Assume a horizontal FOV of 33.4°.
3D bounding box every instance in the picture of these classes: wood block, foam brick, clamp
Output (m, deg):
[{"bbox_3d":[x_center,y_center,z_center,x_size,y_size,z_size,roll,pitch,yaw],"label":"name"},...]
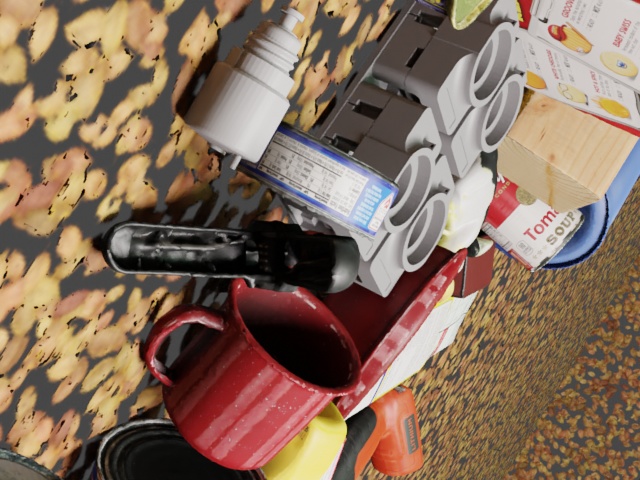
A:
[{"bbox_3d":[0.223,-0.134,0.847,0.206,0.090,0.091,-57,-177,-8],"label":"wood block"},{"bbox_3d":[0.117,0.017,0.939,0.078,0.053,0.051,-18,114,-62],"label":"foam brick"},{"bbox_3d":[-0.035,0.007,0.546,0.171,0.120,0.039,19,81,-84],"label":"clamp"}]

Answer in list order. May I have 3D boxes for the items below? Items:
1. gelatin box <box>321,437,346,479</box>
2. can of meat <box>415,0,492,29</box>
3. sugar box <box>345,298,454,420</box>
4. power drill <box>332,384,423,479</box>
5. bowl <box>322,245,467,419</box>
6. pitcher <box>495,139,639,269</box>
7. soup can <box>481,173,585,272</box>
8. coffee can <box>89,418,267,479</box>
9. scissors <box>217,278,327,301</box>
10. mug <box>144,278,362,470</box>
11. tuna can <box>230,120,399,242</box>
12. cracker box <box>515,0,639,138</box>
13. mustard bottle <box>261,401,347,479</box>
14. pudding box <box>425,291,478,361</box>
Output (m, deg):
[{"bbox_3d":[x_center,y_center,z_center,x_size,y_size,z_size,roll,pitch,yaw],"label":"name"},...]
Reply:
[{"bbox_3d":[-0.027,0.164,0.793,0.030,0.073,0.089,-34,148,-49],"label":"gelatin box"},{"bbox_3d":[0.046,-0.162,0.497,0.057,0.084,0.102,-48,157,-28],"label":"can of meat"},{"bbox_3d":[0.053,0.089,0.921,0.175,0.048,0.093,-13,129,-59],"label":"sugar box"},{"bbox_3d":[0.028,0.228,0.963,0.187,0.057,0.184,-42,130,-48],"label":"power drill"},{"bbox_3d":[0.035,0.055,0.757,0.162,0.055,0.162,-49,168,-14],"label":"bowl"},{"bbox_3d":[0.244,-0.079,1.045,0.242,0.149,0.145,-41,138,-47],"label":"pitcher"},{"bbox_3d":[0.166,-0.030,0.915,0.068,0.102,0.068,-48,177,-4],"label":"soup can"},{"bbox_3d":[-0.099,0.190,0.619,0.102,0.103,0.140,-21,137,-60],"label":"coffee can"},{"bbox_3d":[-0.005,0.001,0.704,0.096,0.016,0.201,-62,160,2],"label":"scissors"},{"bbox_3d":[-0.046,0.073,0.606,0.117,0.093,0.082,25,119,-32],"label":"mug"},{"bbox_3d":[-0.002,-0.033,0.560,0.034,0.086,0.086,-62,160,2],"label":"tuna can"},{"bbox_3d":[0.192,-0.141,0.682,0.072,0.214,0.164,-57,160,-11],"label":"cracker box"},{"bbox_3d":[-0.059,0.177,0.704,0.058,0.096,0.192,17,104,-45],"label":"mustard bottle"},{"bbox_3d":[0.116,0.068,1.051,0.113,0.039,0.090,-19,135,-63],"label":"pudding box"}]
